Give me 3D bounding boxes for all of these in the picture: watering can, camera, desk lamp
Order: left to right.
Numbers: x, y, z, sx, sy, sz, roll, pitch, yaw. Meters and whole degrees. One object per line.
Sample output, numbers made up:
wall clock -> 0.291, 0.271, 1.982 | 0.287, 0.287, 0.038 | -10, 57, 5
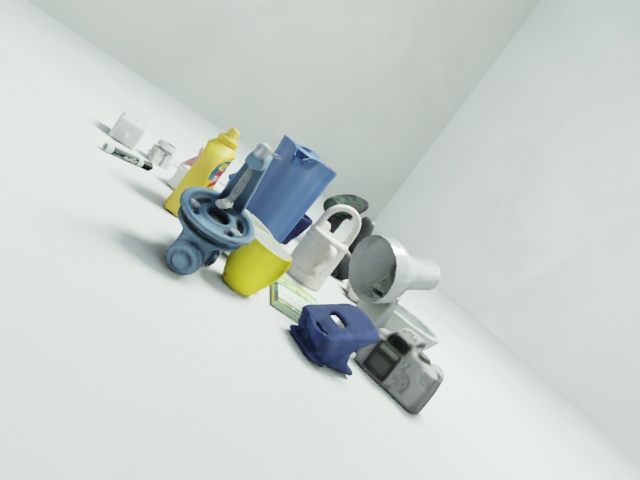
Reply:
watering can -> 0.010, 0.003, 1.264 | 0.101, 0.194, 0.172 | 30, 10, -41
desk lamp -> 0.121, 0.108, 1.068 | 0.204, 0.213, 0.117 | 29, 11, -45
camera -> 0.157, 0.216, 1.005 | 0.142, 0.100, 0.137 | 41, 9, 27

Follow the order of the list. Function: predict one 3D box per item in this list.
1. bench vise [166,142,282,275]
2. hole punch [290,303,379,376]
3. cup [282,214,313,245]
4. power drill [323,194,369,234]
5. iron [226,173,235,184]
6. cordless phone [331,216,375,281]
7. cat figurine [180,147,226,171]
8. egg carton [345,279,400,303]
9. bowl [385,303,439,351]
bench vise -> -0.145, -0.061, 0.862 | 0.122, 0.219, 0.207 | 34, 8, -22
hole punch -> 0.023, 0.142, 0.884 | 0.101, 0.091, 0.108 | 31, 10, -38
cup -> -0.091, -0.045, 1.474 | 0.118, 0.095, 0.091 | 36, 8, -7
power drill -> 0.046, -0.049, 1.680 | 0.075, 0.208, 0.230 | 39, 8, 19
iron -> -0.154, -0.136, 1.558 | 0.119, 0.141, 0.257 | 31, 10, -39
cordless phone -> 0.067, 0.002, 1.559 | 0.094, 0.185, 0.147 | 28, 12, -50
cat figurine -> -0.282, -0.203, 1.480 | 0.067, 0.117, 0.128 | 40, 8, 25
egg carton -> 0.136, 0.143, 1.457 | 0.150, 0.069, 0.107 | 35, 8, -13
bowl -> 0.183, 0.202, 1.299 | 0.167, 0.074, 0.167 | 36, 8, -5
